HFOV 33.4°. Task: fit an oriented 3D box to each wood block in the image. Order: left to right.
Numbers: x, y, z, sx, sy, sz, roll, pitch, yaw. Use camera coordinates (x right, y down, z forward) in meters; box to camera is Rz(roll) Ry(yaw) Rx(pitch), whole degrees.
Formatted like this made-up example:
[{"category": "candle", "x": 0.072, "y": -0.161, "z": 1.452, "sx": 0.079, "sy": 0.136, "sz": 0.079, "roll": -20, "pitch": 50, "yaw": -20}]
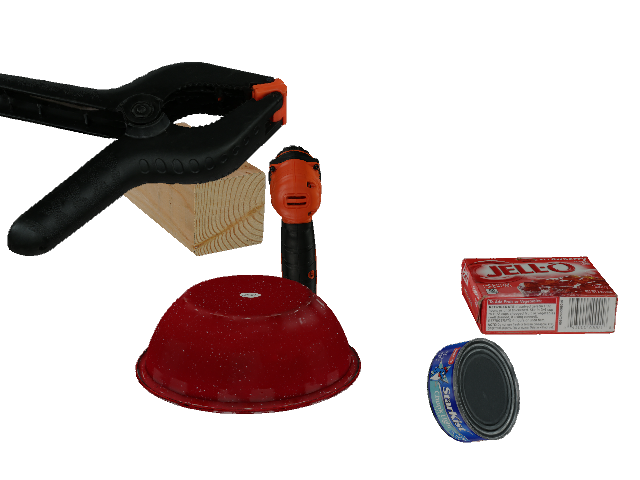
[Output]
[{"category": "wood block", "x": -0.156, "y": -0.066, "z": 1.275, "sx": 0.090, "sy": 0.090, "sz": 0.206, "roll": -12, "pitch": 28, "yaw": -31}]

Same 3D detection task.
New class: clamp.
[{"category": "clamp", "x": -0.105, "y": -0.065, "z": 0.584, "sx": 0.171, "sy": 0.120, "sz": 0.039, "roll": -21, "pitch": -26, "yaw": -21}]

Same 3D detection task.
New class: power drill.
[{"category": "power drill", "x": -0.024, "y": 0.004, "z": 1.071, "sx": 0.057, "sy": 0.188, "sz": 0.184, "roll": -3, "pitch": 15, "yaw": 1}]

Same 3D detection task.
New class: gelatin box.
[{"category": "gelatin box", "x": 0.142, "y": 0.035, "z": 0.705, "sx": 0.089, "sy": 0.030, "sz": 0.073, "roll": 0, "pitch": 18, "yaw": -1}]

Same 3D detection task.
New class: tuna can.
[{"category": "tuna can", "x": 0.129, "y": 0.127, "z": 0.904, "sx": 0.085, "sy": 0.086, "sz": 0.034, "roll": 0, "pitch": -13, "yaw": -44}]

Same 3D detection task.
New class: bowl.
[{"category": "bowl", "x": -0.051, "y": 0.064, "z": 0.756, "sx": 0.162, "sy": 0.055, "sz": 0.162, "roll": 1, "pitch": 16, "yaw": 0}]
